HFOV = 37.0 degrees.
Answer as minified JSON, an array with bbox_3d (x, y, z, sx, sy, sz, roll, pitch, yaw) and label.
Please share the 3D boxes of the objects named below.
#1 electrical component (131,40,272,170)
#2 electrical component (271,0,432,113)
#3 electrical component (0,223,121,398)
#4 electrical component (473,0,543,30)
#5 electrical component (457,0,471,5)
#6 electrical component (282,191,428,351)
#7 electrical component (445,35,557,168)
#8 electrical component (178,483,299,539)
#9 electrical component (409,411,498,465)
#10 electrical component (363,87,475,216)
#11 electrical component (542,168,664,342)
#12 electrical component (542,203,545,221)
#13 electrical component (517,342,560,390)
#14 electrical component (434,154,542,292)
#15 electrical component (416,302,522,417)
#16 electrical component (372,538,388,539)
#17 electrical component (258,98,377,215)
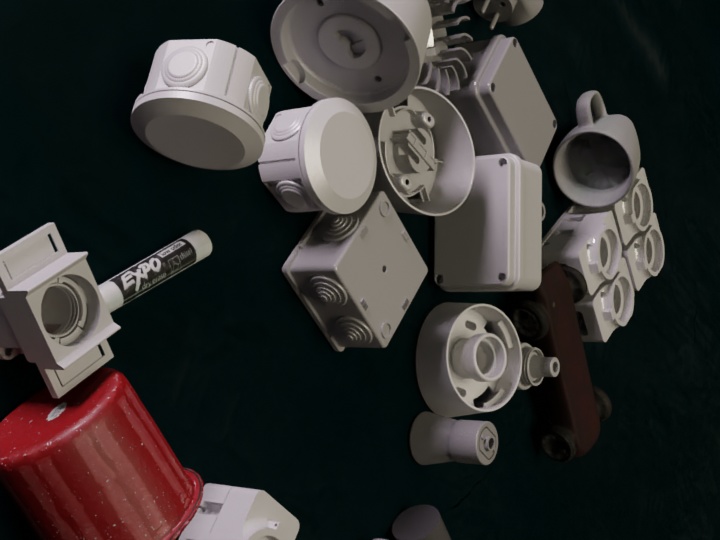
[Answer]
[{"bbox_3d":[-0.094,-0.098,0.649,0.080,0.080,0.051,37,55,-46],"label":"electrical component"},{"bbox_3d":[-0.002,-0.170,0.752,0.108,0.108,0.060,55,42,-36],"label":"electrical component"},{"bbox_3d":[-0.168,0.021,0.559,0.042,0.064,0.081,-42,121,-46],"label":"electrical component"},{"bbox_3d":[0.125,-0.250,0.967,0.077,0.044,0.079,52,51,-38],"label":"electrical component"},{"bbox_3d":[0.076,-0.260,0.898,0.080,0.051,0.080,3,86,-52],"label":"electrical component"},{"bbox_3d":[0.000,0.000,0.790,0.099,0.048,0.099,58,46,-33],"label":"electrical component"},{"bbox_3d":[0.120,-0.140,0.946,0.113,0.057,0.078,55,49,-36],"label":"electrical component"},{"bbox_3d":[-0.081,0.185,0.672,0.050,0.056,0.089,51,51,-38],"label":"electrical component"},{"bbox_3d":[0.079,0.138,0.873,0.044,0.065,0.044,3,86,-52],"label":"electrical component"},{"bbox_3d":[0.037,-0.090,0.829,0.099,0.064,0.099,-2,93,-52],"label":"electrical component"},{"bbox_3d":[0.254,-0.018,1.113,0.186,0.060,0.105,-45,123,-43],"label":"electrical component"},{"bbox_3d":[0.133,-0.050,0.955,0.043,0.062,0.043,3,86,-52],"label":"electrical component"},{"bbox_3d":[0.148,0.087,0.969,0.043,0.062,0.043,3,86,-52],"label":"electrical component"},{"bbox_3d":[0.107,-0.038,0.908,0.057,0.078,0.113,7,83,-55],"label":"electrical component"},{"bbox_3d":[0.089,0.075,0.911,0.099,0.064,0.099,6,81,-39],"label":"electrical component"},{"bbox_3d":[0.026,0.236,0.811,0.055,0.055,0.047,48,56,-40],"label":"electrical component"},{"bbox_3d":[-0.029,-0.078,0.755,0.080,0.051,0.080,3,86,-52],"label":"electrical component"}]
